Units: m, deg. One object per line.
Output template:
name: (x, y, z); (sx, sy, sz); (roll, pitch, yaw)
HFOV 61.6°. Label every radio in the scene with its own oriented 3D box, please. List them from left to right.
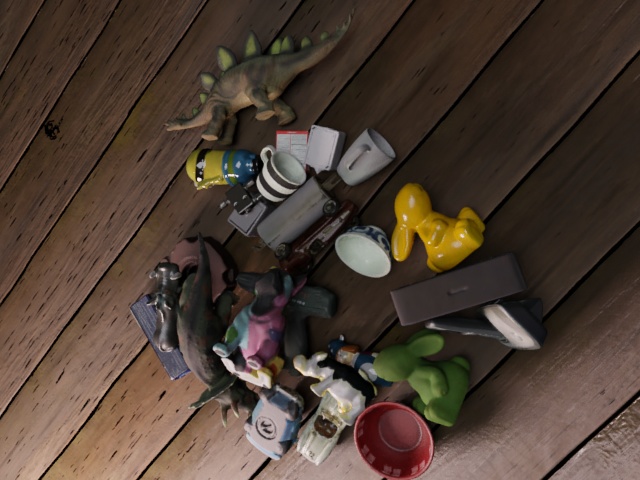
radio: (0.257, 0.088, 0.996); (0.230, 0.131, 0.073); (-19, 84, 18)

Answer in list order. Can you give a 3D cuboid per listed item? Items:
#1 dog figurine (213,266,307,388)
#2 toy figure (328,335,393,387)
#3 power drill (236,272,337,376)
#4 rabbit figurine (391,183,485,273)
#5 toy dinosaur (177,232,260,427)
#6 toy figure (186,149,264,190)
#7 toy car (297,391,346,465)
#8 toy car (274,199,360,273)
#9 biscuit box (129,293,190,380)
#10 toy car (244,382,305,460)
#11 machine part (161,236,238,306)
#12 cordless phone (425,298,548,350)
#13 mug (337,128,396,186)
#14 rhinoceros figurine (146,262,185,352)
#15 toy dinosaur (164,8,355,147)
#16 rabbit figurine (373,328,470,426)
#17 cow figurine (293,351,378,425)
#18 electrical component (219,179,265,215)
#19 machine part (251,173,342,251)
dog figurine: (-0.102, 0.160, 1.066); (0.109, 0.191, 0.219); (16, 59, 21)
toy figure: (0.082, 0.246, 1.096); (0.155, 0.057, 0.064); (22, 80, 19)
power drill: (-0.080, 0.177, 1.146); (0.232, 0.086, 0.207); (4, 85, 18)
rabbit figurine: (0.206, -0.030, 1.022); (0.173, 0.122, 0.162); (44, 127, -6)
toy dinosaur: (-0.233, 0.203, 1.102); (0.131, 0.192, 0.404); (-9, 119, 7)
toy figure: (-0.205, -0.161, 1.177); (0.180, 0.082, 0.089); (-4, 96, 20)
toy car: (0.022, 0.371, 1.117); (0.074, 0.056, 0.201); (31, 100, 16)
toy car: (-0.002, -0.003, 1.102); (0.202, 0.089, 0.053); (-40, 42, 14)
biscuit box: (-0.356, 0.221, 1.242); (0.063, 0.059, 0.202); (-36, 79, 14)
toy car: (-0.083, 0.364, 1.127); (0.109, 0.103, 0.161); (26, 109, 19)
machine part: (-0.276, 0.079, 1.217); (0.180, 0.056, 0.179); (0, 91, 17)
cordless phone: (0.291, 0.147, 0.961); (0.184, 0.146, 0.088); (3, 78, -3)
mug: (0.083, -0.156, 1.071); (0.081, 0.109, 0.107); (49, 118, 7)
rhinoceros figurine: (-0.324, 0.140, 1.147); (0.073, 0.112, 0.190); (7, 98, 18)
toy dinosaur: (-0.129, -0.337, 1.141); (0.472, 0.105, 0.198); (-18, 81, 13)
rabbit figurine: (0.190, 0.245, 1.009); (0.170, 0.121, 0.159); (27, 91, -2)
cow figurine: (0.029, 0.269, 1.055); (0.167, 0.068, 0.098); (44, 87, 6)
electrical component: (-0.166, -0.085, 1.134); (0.094, 0.021, 0.063); (-35, 78, 7)
machine part: (-0.048, -0.053, 1.127); (0.243, 0.079, 0.079); (-41, 78, 15)
